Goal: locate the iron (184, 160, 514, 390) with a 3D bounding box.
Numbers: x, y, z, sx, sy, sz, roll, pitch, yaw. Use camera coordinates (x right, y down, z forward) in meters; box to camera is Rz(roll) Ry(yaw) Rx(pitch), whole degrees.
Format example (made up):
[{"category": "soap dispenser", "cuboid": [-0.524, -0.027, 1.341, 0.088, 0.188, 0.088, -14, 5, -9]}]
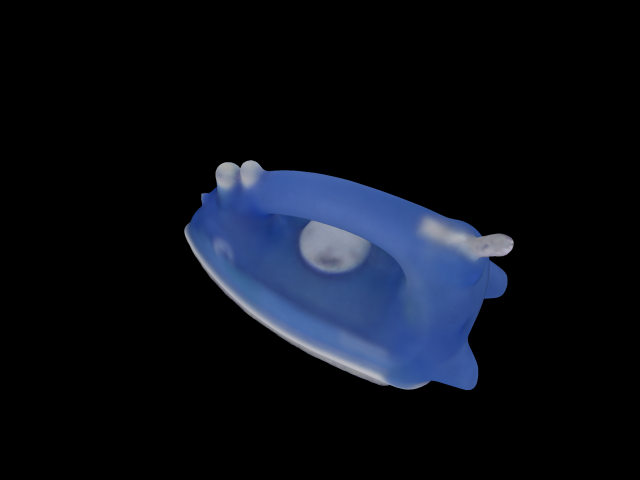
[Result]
[{"category": "iron", "cuboid": [0.004, 0.001, 0.400, 0.257, 0.141, 0.119, 20, 59, 13]}]
